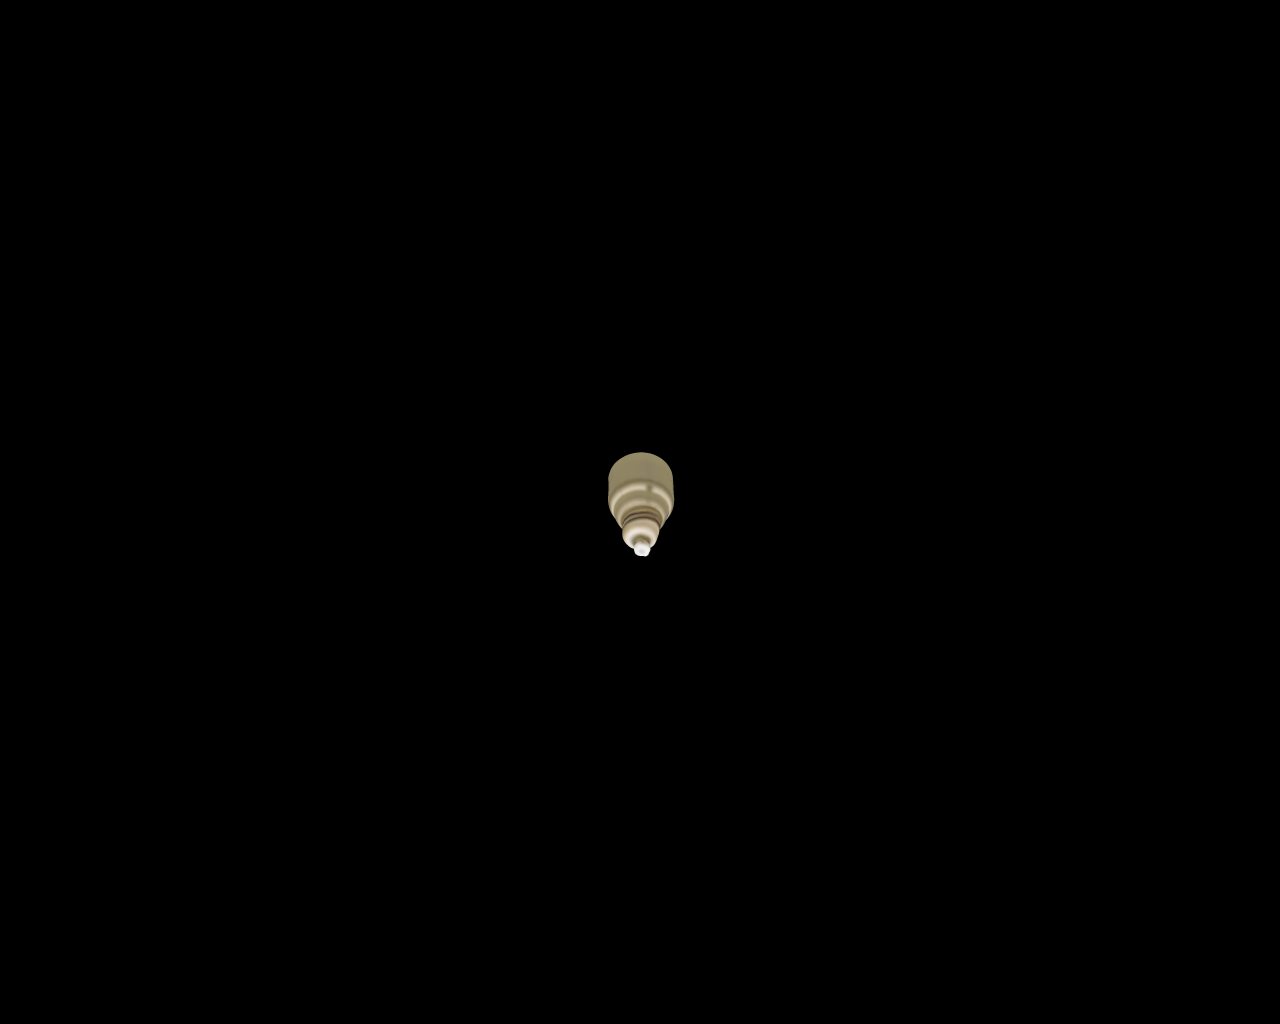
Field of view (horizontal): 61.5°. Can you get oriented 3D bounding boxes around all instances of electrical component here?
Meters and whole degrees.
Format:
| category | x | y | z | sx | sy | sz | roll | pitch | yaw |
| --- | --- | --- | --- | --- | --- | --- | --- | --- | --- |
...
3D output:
| category | x | y | z | sx | sy | sz | roll | pitch | yaw |
| --- | --- | --- | --- | --- | --- | --- | --- | --- | --- |
| electrical component | 0.001 | -0.003 | 0.650 | 0.040 | 0.040 | 0.078 | 0 | 41 | 0 |
